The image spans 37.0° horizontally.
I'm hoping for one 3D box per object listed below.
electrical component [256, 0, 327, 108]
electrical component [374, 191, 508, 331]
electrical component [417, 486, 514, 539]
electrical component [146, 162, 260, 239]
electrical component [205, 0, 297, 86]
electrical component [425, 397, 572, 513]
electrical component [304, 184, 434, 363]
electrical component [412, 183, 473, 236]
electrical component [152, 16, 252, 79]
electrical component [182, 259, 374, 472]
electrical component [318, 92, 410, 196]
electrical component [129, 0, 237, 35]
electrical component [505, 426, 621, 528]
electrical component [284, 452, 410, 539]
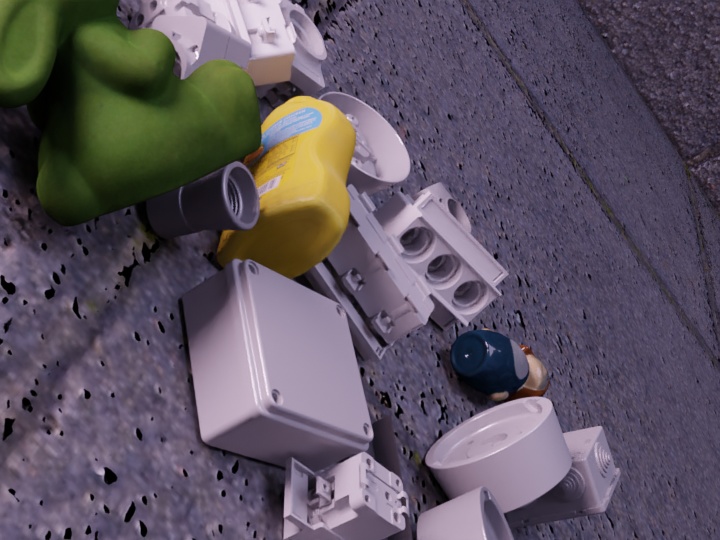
[{"bbox_3d":[-0.067,-0.190,0.928,0.050,0.056,0.089,28,39,-48],"label":"electrical component"},{"bbox_3d":[0.065,-0.012,0.969,0.121,0.079,0.063,42,8,-33],"label":"electrical component"},{"bbox_3d":[0.074,0.210,0.740,0.108,0.060,0.108,-21,90,-78],"label":"electrical component"},{"bbox_3d":[-0.103,-0.042,0.688,0.044,0.065,0.044,-10,90,-66],"label":"electrical component"},{"bbox_3d":[-0.097,-0.206,0.863,0.063,0.078,0.121,-12,66,-17],"label":"electrical component"},{"bbox_3d":[0.112,0.151,0.835,0.060,0.108,0.108,64,24,-7],"label":"electrical component"},{"bbox_3d":[0.000,0.000,0.837,0.121,0.063,0.078,55,25,-10],"label":"electrical component"},{"bbox_3d":[0.072,-0.040,1.037,0.077,0.044,0.079,62,26,4],"label":"electrical component"},{"bbox_3d":[-0.117,-0.120,0.720,0.056,0.050,0.089,17,85,-56],"label":"electrical component"},{"bbox_3d":[-0.052,0.063,0.680,0.109,0.056,0.108,29,39,-48],"label":"electrical component"},{"bbox_3d":[-0.011,-0.106,0.931,0.099,0.064,0.099,43,30,-32],"label":"electrical component"},{"bbox_3d":[-0.128,-0.170,0.792,0.057,0.058,0.078,18,47,-51],"label":"electrical component"},{"bbox_3d":[0.167,0.175,0.918,0.100,0.100,0.048,-28,100,-65],"label":"electrical component"},{"bbox_3d":[-0.008,0.146,0.662,0.081,0.064,0.042,41,30,-34],"label":"electrical component"}]
